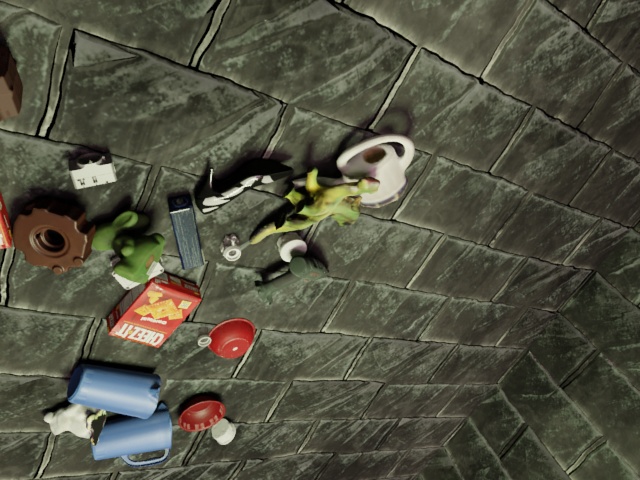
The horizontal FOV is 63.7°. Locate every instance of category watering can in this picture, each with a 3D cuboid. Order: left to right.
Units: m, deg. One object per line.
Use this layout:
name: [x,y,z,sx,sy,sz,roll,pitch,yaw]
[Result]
watering can: [0.107,-0.173,1.431,0.346,0.106,0.220,-24,-43,12]

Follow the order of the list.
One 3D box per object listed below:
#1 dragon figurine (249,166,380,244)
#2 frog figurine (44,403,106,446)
dragon figurine: [0.004,-0.071,1.406,0.241,0.125,0.404,16,-36,-34]
frog figurine: [-0.743,0.543,1.569,0.159,0.126,0.134,9,-43,10]
